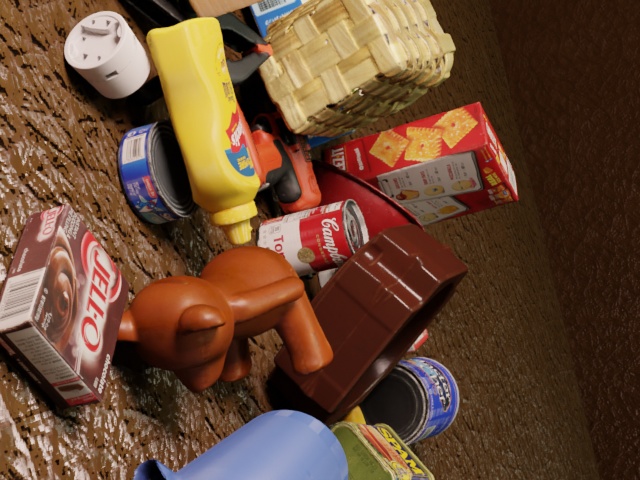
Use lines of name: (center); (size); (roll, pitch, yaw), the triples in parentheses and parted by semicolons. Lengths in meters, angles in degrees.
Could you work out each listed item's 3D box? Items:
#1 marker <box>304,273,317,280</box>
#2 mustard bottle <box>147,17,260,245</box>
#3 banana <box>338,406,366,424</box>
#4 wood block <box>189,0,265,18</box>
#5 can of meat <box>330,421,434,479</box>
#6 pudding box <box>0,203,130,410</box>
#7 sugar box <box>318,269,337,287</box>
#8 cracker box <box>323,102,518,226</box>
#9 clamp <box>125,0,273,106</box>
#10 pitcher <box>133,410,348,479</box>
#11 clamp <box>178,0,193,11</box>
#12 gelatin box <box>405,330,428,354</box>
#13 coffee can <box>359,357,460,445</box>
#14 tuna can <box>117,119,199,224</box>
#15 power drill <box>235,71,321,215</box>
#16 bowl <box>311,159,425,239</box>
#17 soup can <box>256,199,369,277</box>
marker: (-0.018, -0.012, 1.223); (0.020, 0.020, 0.121); (38, 43, -60)
mustard bottle: (-0.092, -0.089, 0.903); (0.096, 0.058, 0.191); (-63, 140, -77)
banana: (0.064, 0.256, 1.205); (0.197, 0.069, 0.037); (48, -7, -34)
wood block: (-0.103, -0.303, 0.902); (0.090, 0.091, 0.206); (-82, 151, -46)
can of meat: (0.056, 0.233, 1.091); (0.102, 0.057, 0.083); (46, 14, 33)
pudding box: (-0.175, 0.045, 0.731); (0.113, 0.039, 0.090); (-83, 152, -44)
sugar box: (0.052, 0.054, 1.331); (0.176, 0.048, 0.093); (-38, 112, -64)
cracker box: (0.132, -0.086, 1.388); (0.164, 0.214, 0.072); (45, 36, -56)
clamp: (-0.118, -0.186, 0.972); (0.171, 0.039, 0.120); (-14, 93, -48)
pitcher: (-0.052, 0.224, 0.823); (0.242, 0.145, 0.149); (-25, 130, -73)
clamp: (-0.133, -0.287, 1.062); (0.164, 0.036, 0.210); (-77, 147, -50)
gelatin box: (0.079, 0.123, 1.293); (0.073, 0.089, 0.030); (-21, 95, -70)
coffee can: (0.101, 0.194, 1.286); (0.140, 0.103, 0.103); (11, 67, -68)
tuna can: (-0.136, -0.057, 0.909); (0.086, 0.034, 0.086); (-14, 90, -70)
power drill: (-0.067, -0.112, 1.095); (0.184, 0.057, 0.187); (69, 21, 3)
bowl: (0.042, -0.029, 1.263); (0.055, 0.162, 0.162); (-57, 147, -7)
soup can: (-0.007, 0.001, 1.118); (0.068, 0.102, 0.068); (-13, 90, -70)
